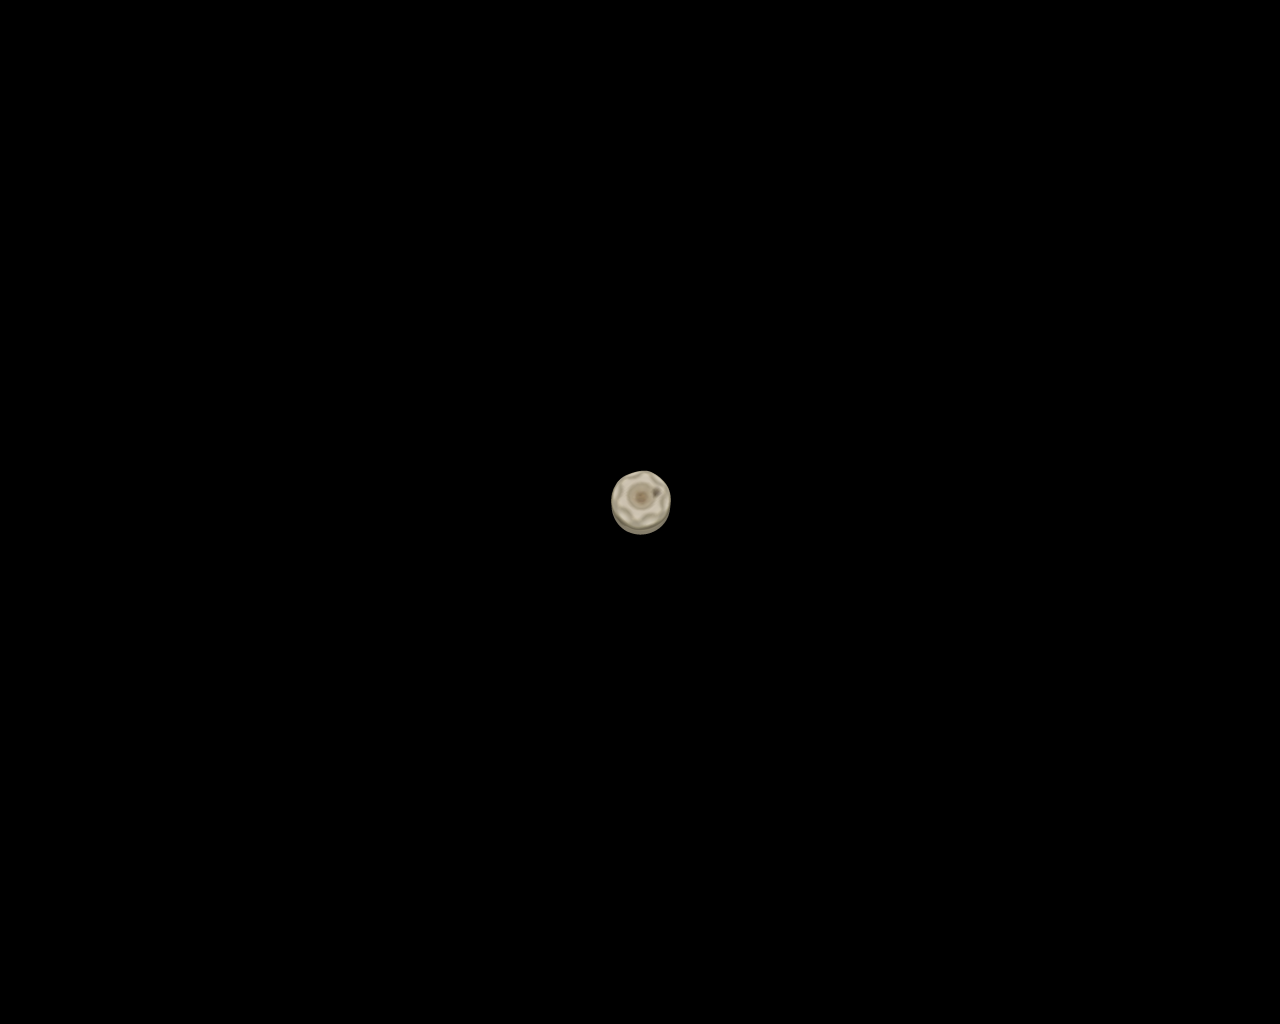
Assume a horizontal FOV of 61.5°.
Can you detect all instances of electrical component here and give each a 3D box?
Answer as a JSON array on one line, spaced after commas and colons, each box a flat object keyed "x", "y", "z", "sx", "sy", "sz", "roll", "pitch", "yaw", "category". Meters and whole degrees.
[{"x": 0.001, "y": -0.003, "z": 0.650, "sx": 0.035, "sy": 0.035, "sz": 0.061, "roll": 0, "pitch": -13, "yaw": 0, "category": "electrical component"}]
